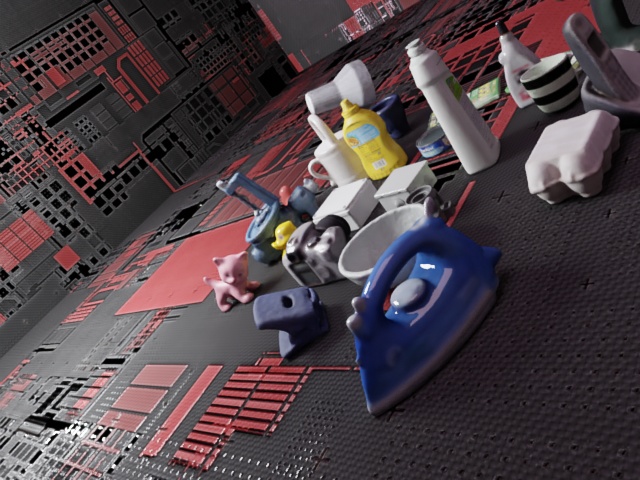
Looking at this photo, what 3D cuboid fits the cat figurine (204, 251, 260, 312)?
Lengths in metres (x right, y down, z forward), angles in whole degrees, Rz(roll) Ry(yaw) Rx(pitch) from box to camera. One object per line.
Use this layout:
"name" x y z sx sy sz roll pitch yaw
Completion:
"cat figurine" -0.191 0.079 1.214 0.127 0.118 0.067 -25 25 31

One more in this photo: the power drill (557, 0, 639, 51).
"power drill" 0.515 -0.434 1.000 0.076 0.209 0.229 -43 21 -12

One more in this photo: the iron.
"iron" 0.107 0.073 0.706 0.259 0.142 0.118 -47 23 -23

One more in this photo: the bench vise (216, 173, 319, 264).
"bench vise" -0.112 -0.082 1.274 0.208 0.220 0.121 -44 22 -15

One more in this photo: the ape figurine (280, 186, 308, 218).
"ape figurine" -0.064 -0.096 1.406 0.078 0.092 0.076 -48 23 -24

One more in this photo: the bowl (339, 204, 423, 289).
"bowl" 0.116 0.023 0.890 0.167 0.075 0.167 -32 22 15

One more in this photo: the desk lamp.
"desk lamp" 0.074 -0.332 1.501 0.203 0.214 0.117 -39 21 -2

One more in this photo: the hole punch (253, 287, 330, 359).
"hole punch" -0.048 0.118 0.935 0.101 0.091 0.108 -36 21 6

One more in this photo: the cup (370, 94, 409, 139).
"cup" 0.169 -0.296 1.438 0.117 0.095 0.092 -27 23 26

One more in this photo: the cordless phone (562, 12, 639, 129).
"cordless phone" 0.422 -0.264 0.831 0.093 0.185 0.148 -13 33 48

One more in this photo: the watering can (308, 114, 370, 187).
"watering can" 0.042 -0.223 1.351 0.173 0.194 0.100 -46 22 -19

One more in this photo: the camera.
"camera" 0.010 0.004 1.066 0.142 0.101 0.137 -16 30 45

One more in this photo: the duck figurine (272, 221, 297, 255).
"duck figurine" -0.053 -0.002 1.201 0.104 0.086 0.077 -40 21 -4

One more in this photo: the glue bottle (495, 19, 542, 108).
"glue bottle" 0.374 -0.339 1.081 0.078 0.173 0.037 -26 24 28

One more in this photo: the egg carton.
"egg carton" 0.355 -0.119 0.802 0.107 0.069 0.150 -12 33 49
